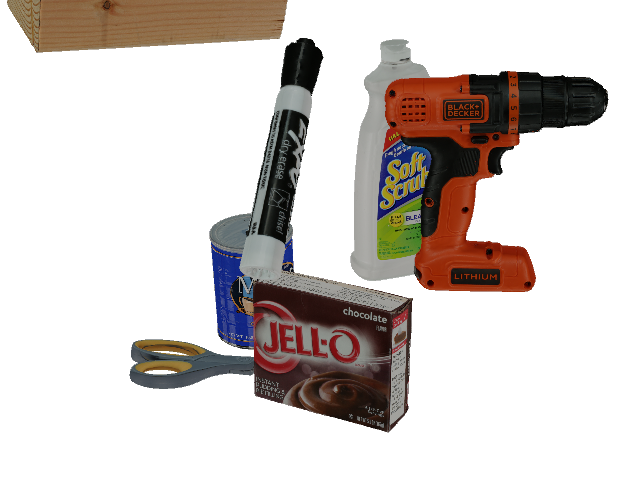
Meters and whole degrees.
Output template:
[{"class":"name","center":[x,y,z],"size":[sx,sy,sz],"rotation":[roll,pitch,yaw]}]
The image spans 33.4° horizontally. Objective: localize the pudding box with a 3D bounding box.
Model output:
[{"class":"pudding box","center":[0.007,0.075,0.749],"size":[0.114,0.090,0.039],"rotation":[10,22,26]}]

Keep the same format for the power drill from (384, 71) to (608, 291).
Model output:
[{"class":"power drill","center":[0.148,-0.051,0.914],"size":[0.184,0.188,0.057],"rotation":[1,17,9]}]

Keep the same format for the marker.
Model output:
[{"class":"marker","center":[-0.017,-0.041,0.499],"size":[0.020,0.121,0.020],"rotation":[9,-20,3]}]

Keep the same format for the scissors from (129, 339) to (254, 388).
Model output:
[{"class":"scissors","center":[-0.082,0.118,0.957],"size":[0.202,0.016,0.096],"rotation":[8,17,14]}]

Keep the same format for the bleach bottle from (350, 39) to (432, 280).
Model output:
[{"class":"bleach bottle","center":[0.077,-0.087,1.141],"size":[0.102,0.251,0.068],"rotation":[-10,23,-13]}]

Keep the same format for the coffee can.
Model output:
[{"class":"coffee can","center":[-0.083,0.050,1.335],"size":[0.103,0.140,0.103],"rotation":[-2,26,1]}]

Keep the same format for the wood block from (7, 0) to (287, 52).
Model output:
[{"class":"wood block","center":[-0.134,-0.214,0.851],"size":[0.205,0.091,0.090],"rotation":[-9,40,-28]}]
